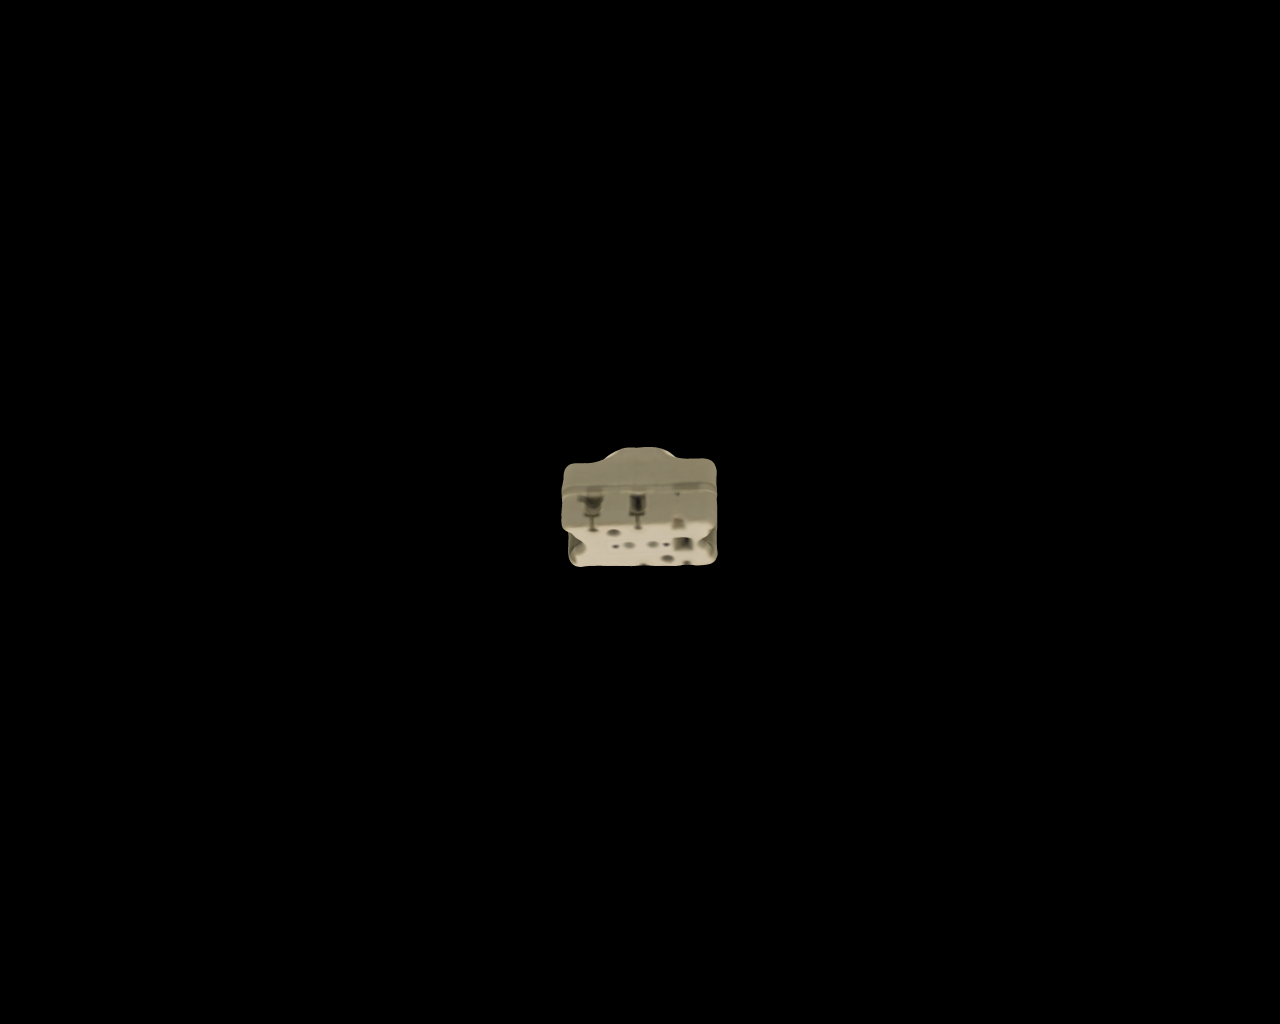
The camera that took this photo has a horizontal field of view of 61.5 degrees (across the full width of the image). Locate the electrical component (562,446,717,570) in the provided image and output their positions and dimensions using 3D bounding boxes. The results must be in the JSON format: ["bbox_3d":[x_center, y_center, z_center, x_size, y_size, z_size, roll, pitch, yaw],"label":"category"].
[{"bbox_3d":[0.001,-0.003,0.650,0.089,0.056,0.050,-2,-36,2],"label":"electrical component"}]
